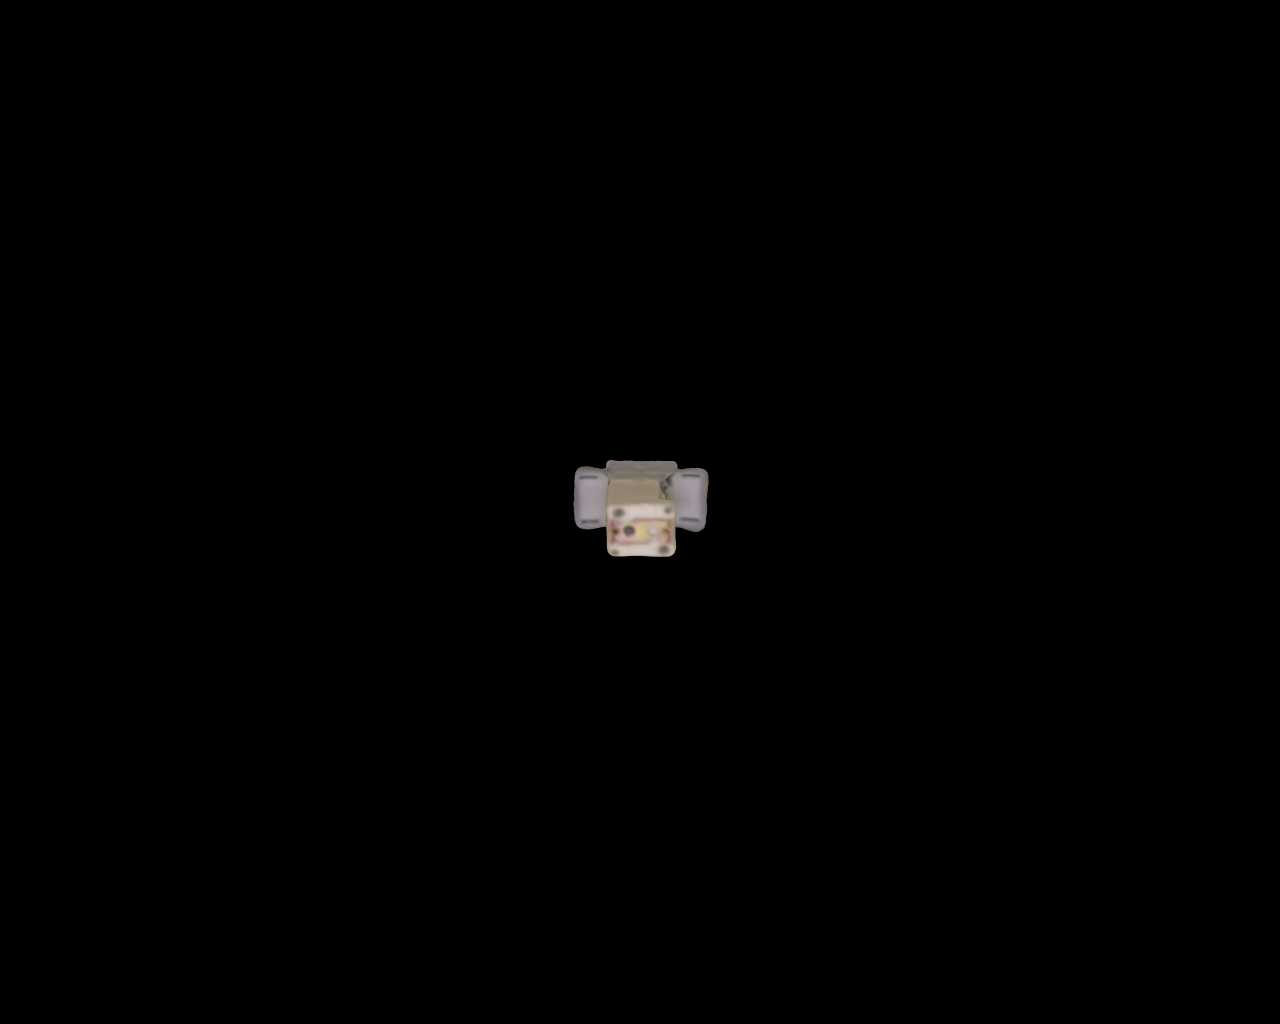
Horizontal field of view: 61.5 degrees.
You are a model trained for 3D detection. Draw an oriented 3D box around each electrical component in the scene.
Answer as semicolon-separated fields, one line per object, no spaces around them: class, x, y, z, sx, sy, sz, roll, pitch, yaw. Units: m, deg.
electrical component;0.001;-0.003;0.650;0.081;0.042;0.064;0;29;0
